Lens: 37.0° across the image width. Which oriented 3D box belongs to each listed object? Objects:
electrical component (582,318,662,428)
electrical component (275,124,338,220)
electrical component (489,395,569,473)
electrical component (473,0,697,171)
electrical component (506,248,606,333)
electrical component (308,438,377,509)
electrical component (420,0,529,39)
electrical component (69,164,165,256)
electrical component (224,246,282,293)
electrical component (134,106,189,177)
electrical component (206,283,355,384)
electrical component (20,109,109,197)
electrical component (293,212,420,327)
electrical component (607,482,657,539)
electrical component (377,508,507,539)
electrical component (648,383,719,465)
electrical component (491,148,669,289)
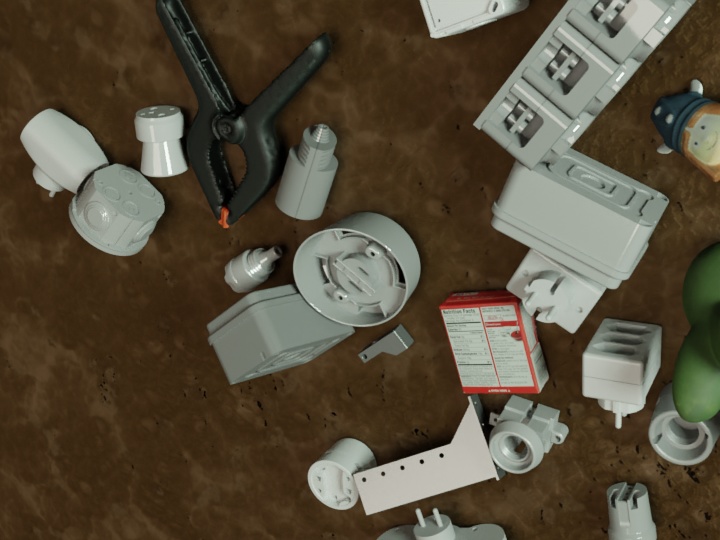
[{"bbox_3d":[0.209,0.088,0.856,0.047,0.066,0.076,7,117,26],"label":"electrical component"},{"bbox_3d":[-0.042,-0.088,0.922,0.043,0.043,0.081,29,125,14],"label":"electrical component"},{"bbox_3d":[0.140,0.143,0.929,0.066,0.055,0.048,17,121,21],"label":"electrical component"},{"bbox_3d":[0.159,-0.148,0.751,0.062,0.089,0.150,41,127,5],"label":"electrical component"},{"bbox_3d":[0.151,0.017,0.846,0.066,0.077,0.047,35,126,10],"label":"electrical component"},{"bbox_3d":[-0.016,0.197,1.048,0.055,0.047,0.055,13,119,24],"label":"electrical component"},{"bbox_3d":[0.076,-0.225,0.781,0.062,0.061,0.096,-14,99,33],"label":"electrical component"},{"bbox_3d":[-0.230,-0.057,1.021,0.080,0.080,0.051,44,121,3],"label":"electrical component"},{"bbox_3d":[-0.097,-0.004,1.001,0.061,0.035,0.035,-31,96,34],"label":"electrical component"},{"bbox_3d":[-0.182,-0.118,0.984,0.045,0.045,0.055,10,118,25],"label":"electrical component"},{"bbox_3d":[-0.071,0.053,0.963,0.078,0.113,0.057,-35,75,37],"label":"electrical component"},{"bbox_3d":[-0.296,-0.104,1.055,0.077,0.044,0.079,44,127,3],"label":"electrical component"},{"bbox_3d":[0.000,0.000,0.930,0.099,0.064,0.099,13,119,24],"label":"electrical component"},{"bbox_3d":[0.232,0.210,0.922,0.040,0.040,0.046,-2,106,30],"label":"electrical component"},{"bbox_3d":[0.074,0.259,1.026,0.138,0.052,0.073,-9,109,32],"label":"electrical component"},{"bbox_3d":[0.260,0.122,0.856,0.055,0.047,0.055,13,119,24],"label":"electrical component"},{"bbox_3d":[0.164,-0.044,0.808,0.113,0.078,0.057,29,122,14],"label":"electrical component"}]
